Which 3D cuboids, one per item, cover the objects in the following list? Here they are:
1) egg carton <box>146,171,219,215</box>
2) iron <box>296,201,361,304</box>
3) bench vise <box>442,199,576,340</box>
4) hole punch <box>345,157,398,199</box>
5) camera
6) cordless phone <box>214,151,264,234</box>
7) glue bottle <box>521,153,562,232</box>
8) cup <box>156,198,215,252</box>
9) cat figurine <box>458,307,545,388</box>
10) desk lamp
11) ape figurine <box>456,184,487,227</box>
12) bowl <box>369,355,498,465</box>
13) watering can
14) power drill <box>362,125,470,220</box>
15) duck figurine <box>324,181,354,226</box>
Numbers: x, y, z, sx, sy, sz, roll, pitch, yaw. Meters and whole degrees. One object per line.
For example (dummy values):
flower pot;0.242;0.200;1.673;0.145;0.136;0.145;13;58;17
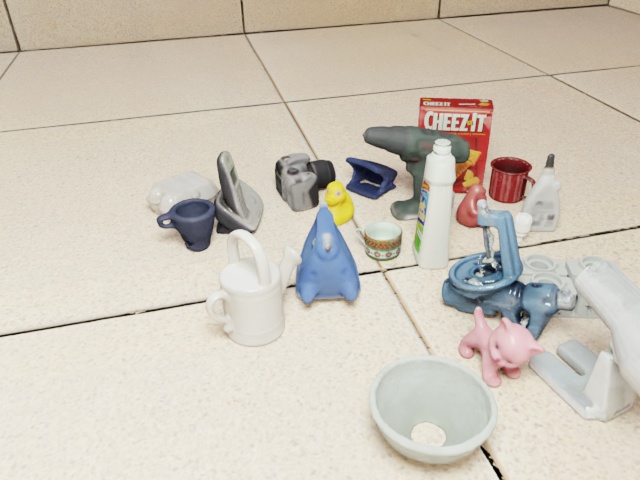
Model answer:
egg carton;-0.312;-0.102;1.311;0.107;0.069;0.151;26;42;35
iron;0.010;0.004;1.071;0.118;0.141;0.258;-3;33;-2
bench vise;0.309;0.041;0.931;0.207;0.220;0.121;8;34;14
hole punch;0.122;-0.163;1.371;0.108;0.091;0.101;25;41;34
camera;-0.029;-0.150;1.347;0.137;0.101;0.142;-13;35;-18
cordless phone;-0.178;-0.115;1.221;0.094;0.185;0.147;0;33;2
glue bottle;0.464;-0.098;1.184;0.078;0.173;0.037;2;33;6
cup;-0.266;-0.022;1.163;0.118;0.095;0.091;-14;35;-19
cat figurine;0.269;0.151;0.857;0.067;0.118;0.127;-15;35;-20
desk lamp;0.400;0.146;0.773;0.118;0.214;0.202;-16;36;-21
ape figurine;0.334;-0.077;1.230;0.076;0.092;0.078;7;34;13
bowl;0.147;0.238;0.767;0.167;0.075;0.167;-1;33;1
watering can;-0.108;0.065;0.932;0.100;0.194;0.173;15;36;23
power drill;0.204;-0.150;1.240;0.229;0.209;0.075;-4;33;-5
duck figurine;0.037;-0.090;1.266;0.077;0.086;0.105;13;36;21
